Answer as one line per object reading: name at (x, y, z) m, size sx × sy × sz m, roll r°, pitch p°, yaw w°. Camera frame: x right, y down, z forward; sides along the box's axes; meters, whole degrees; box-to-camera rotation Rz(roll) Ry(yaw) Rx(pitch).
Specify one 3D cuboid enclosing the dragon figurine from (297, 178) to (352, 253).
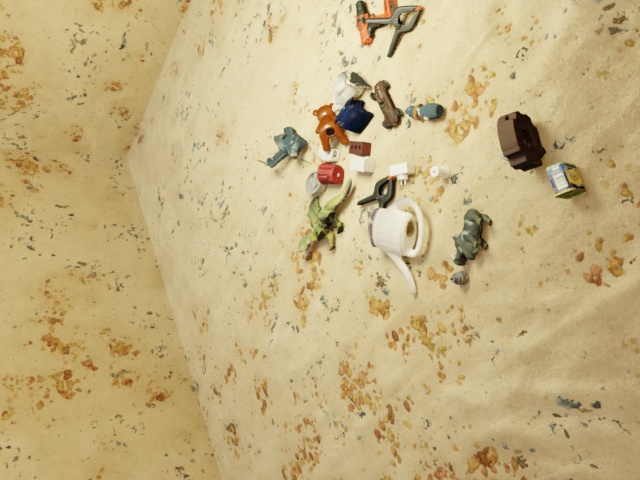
dragon figurine at (0.007, -0.110, 2.194) m, size 0.246 × 0.121 × 0.406 m, roll 42°, pitch 112°, yaw 51°

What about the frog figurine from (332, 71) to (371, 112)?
frog figurine at (0.103, -0.587, 2.045) m, size 0.124 × 0.139 × 0.156 m, roll 57°, pitch 138°, yaw 12°

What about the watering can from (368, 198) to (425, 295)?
watering can at (0.275, 0.014, 1.858) m, size 0.225 × 0.105 × 0.344 m, roll 15°, pitch 108°, yaw 41°
